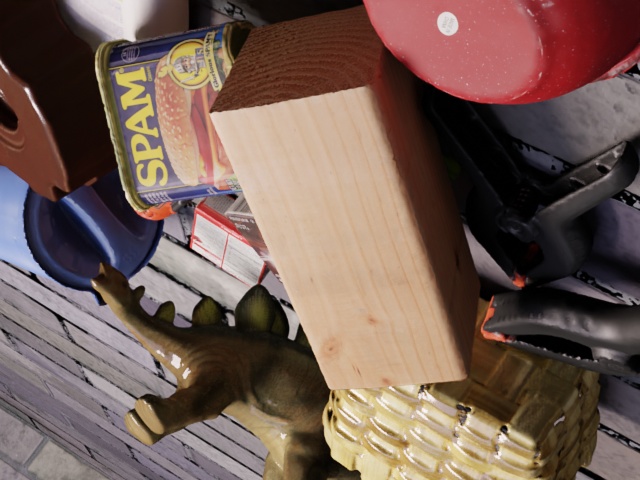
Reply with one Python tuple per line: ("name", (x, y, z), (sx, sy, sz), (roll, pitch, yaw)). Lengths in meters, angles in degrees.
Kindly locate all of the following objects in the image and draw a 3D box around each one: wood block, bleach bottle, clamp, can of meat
("wood block", (0.024, -0.019, 0.612), (0.090, 0.090, 0.206), (-7, 127, 20))
("bleach bottle", (-0.119, -0.165, 0.640), (0.102, 0.068, 0.251), (34, 154, 4))
("clamp", (0.111, -0.027, 0.616), (0.120, 0.039, 0.171), (34, 157, 18))
("clamp", (0.181, 0.056, 0.632), (0.210, 0.036, 0.164), (10, 161, 39))
("can of meat", (-0.074, -0.073, 0.624), (0.084, 0.057, 0.102), (-7, 102, 19))

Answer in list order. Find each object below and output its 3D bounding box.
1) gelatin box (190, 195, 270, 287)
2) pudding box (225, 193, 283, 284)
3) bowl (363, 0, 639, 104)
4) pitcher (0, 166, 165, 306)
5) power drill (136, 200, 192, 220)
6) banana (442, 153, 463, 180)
("gelatin box", (-0.072, -0.001, 0.917), (0.073, 0.030, 0.089), (32, 155, 5))
("pudding box", (-0.005, 0.001, 0.820), (0.114, 0.039, 0.090), (10, 146, 44))
("bowl", (0.073, -0.114, 0.488), (0.162, 0.055, 0.162), (29, 155, 15))
("pitcher", (-0.261, -0.042, 0.995), (0.144, 0.149, 0.243), (34, 165, -36))
("power drill", (-0.159, -0.098, 0.821), (0.187, 0.057, 0.185), (41, 153, -10))
("banana", (0.003, -0.054, 0.711), (0.198, 0.037, 0.069), (1, 137, 53))
